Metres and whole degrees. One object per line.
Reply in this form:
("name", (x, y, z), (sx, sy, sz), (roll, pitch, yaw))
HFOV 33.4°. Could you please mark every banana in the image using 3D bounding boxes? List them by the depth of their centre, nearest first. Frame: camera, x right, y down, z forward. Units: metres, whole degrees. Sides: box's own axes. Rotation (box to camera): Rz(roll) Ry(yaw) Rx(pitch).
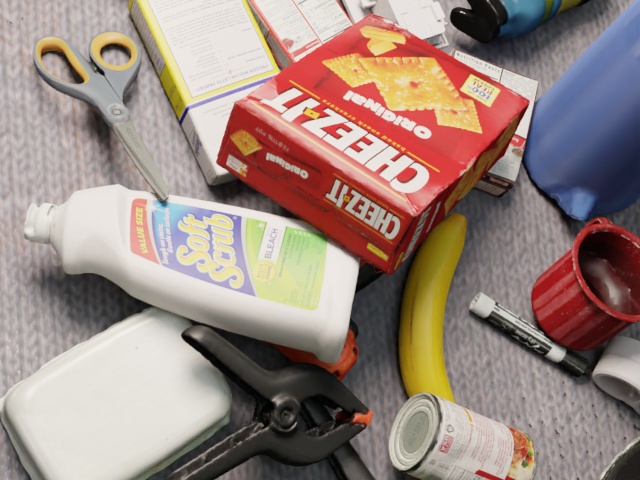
("banana", (0.097, 0.069, 0.915), (0.069, 0.037, 0.198), (14, 73, -43))

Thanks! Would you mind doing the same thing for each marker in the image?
("marker", (0.187, 0.085, 0.942), (0.121, 0.020, 0.020), (32, 69, -5))

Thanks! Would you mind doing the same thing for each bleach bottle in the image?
("bleach bottle", (-0.099, 0.018, 0.806), (0.251, 0.068, 0.102), (12, 60, -1))

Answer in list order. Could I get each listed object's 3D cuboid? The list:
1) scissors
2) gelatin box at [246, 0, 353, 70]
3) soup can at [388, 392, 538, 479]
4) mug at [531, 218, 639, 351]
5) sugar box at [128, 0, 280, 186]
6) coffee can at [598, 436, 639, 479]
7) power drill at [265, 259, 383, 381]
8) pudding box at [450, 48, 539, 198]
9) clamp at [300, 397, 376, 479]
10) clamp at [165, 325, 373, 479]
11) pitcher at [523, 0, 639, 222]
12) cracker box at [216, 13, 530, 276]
("scissors", (-0.153, -0.111, 0.861), (0.096, 0.016, 0.202), (-33, 62, -33))
("gelatin box", (-0.016, -0.192, 0.953), (0.073, 0.030, 0.089), (-33, 87, -22))
("soup can", (0.115, 0.171, 0.862), (0.102, 0.069, 0.068), (25, 70, -22))
("mug", (0.238, 0.035, 0.931), (0.093, 0.082, 0.117), (16, 56, -15))
("sugar box", (-0.086, -0.142, 0.912), (0.093, 0.048, 0.176), (-22, 86, -21))
("coffee can", (0.315, 0.236, 0.894), (0.102, 0.103, 0.140), (-41, 89, -21))
("power drill", (-0.006, 0.001, 0.892), (0.184, 0.057, 0.187), (41, 71, 1))
("pudding box", (0.143, -0.107, 0.972), (0.090, 0.039, 0.113), (19, 69, -9))
("clamp", (0.036, 0.239, 0.849), (0.210, 0.036, 0.164), (30, 71, -3))
("clamp", (-0.040, 0.140, 0.805), (0.171, 0.039, 0.120), (18, 86, -28))
("pitcher", (0.275, -0.133, 0.906), (0.144, 0.243, 0.149), (-22, 76, -18))
("cracker box", (0.048, -0.088, 0.848), (0.164, 0.072, 0.213), (33, 42, 14))
